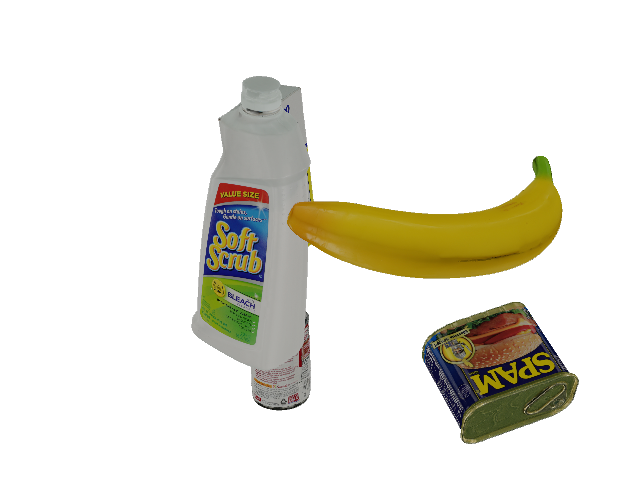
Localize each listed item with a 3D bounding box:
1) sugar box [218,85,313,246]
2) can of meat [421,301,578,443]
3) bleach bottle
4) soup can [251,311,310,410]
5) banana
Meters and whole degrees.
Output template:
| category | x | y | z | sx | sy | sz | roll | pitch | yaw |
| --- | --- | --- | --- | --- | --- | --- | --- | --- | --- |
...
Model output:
| category | x | y | z | sx | sy | sz | roll | pitch | yaw |
| --- | --- | --- | --- | --- | --- | --- | --- | --- | --- |
| sugar box | -0.051 | -0.060 | 1.076 | 0.048 | 0.176 | 0.093 | 11 | 34 | 30 |
| can of meat | 0.143 | 0.105 | 0.870 | 0.102 | 0.084 | 0.057 | -17 | -40 | -13 |
| bleach bottle | -0.057 | -0.017 | 0.872 | 0.103 | 0.251 | 0.068 | 26 | 40 | 30 |
| soup can | -0.045 | 0.130 | 1.200 | 0.068 | 0.102 | 0.068 | -1 | 25 | 0 |
| banana | 0.076 | -0.007 | 0.625 | 0.197 | 0.037 | 0.070 | -11 | 44 | -32 |
